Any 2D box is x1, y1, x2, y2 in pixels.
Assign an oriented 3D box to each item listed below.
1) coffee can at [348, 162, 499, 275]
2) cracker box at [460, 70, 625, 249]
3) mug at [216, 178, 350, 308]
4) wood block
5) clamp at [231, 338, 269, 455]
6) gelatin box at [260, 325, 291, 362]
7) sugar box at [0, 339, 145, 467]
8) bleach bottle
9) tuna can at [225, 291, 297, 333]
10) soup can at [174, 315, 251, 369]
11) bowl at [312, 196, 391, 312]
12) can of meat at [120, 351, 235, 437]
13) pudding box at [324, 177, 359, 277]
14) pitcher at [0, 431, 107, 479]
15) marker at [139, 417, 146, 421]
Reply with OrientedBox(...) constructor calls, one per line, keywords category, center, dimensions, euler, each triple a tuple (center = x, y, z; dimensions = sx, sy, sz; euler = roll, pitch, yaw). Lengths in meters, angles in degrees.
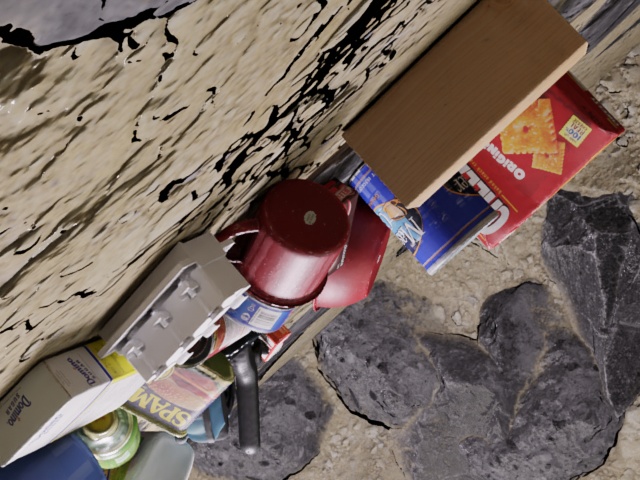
OrientedBox(category="coffee can", center=(0.116, -0.046, 1.194), dimensions=(0.102, 0.140, 0.103), euler=(-41, 173, -6))
OrientedBox(category="cracker box", center=(0.236, -0.119, 1.310), dimensions=(0.214, 0.164, 0.072), euler=(-45, 170, 24))
OrientedBox(category="mug", center=(-0.035, 0.000, 0.933), dimensions=(0.117, 0.093, 0.082), euler=(2, 147, -21))
OrientedBox(category="wood block", center=(0.129, -0.130, 0.954), dimensions=(0.206, 0.091, 0.090), euler=(-43, 174, 12))
OrientedBox(category="clamp", center=(-0.087, 0.143, 1.261), dimensions=(0.036, 0.164, 0.210), euler=(-2, 142, 4))
OrientedBox(category="gelatin box", center=(-0.079, 0.115, 1.412), dimensions=(0.030, 0.073, 0.089), euler=(-40, 172, -24))
OrientedBox(category="sugar box", center=(-0.205, 0.126, 0.907), dimensions=(0.093, 0.048, 0.176), euler=(-44, 169, 17))
OrientedBox(category="bleach bottle", center=(-0.252, 0.289, 1.326), dimensions=(0.251, 0.068, 0.102), euler=(-16, -136, 53))
OrientedBox(category="tuna can", center=(-0.064, 0.047, 0.998), dimensions=(0.034, 0.086, 0.086), euler=(-55, 169, 22))
OrientedBox(category="soup can", center=(-0.109, 0.075, 1.016), dimensions=(0.069, 0.068, 0.102), euler=(-45, 173, 24))
OrientedBox(category="bowl", center=(0.044, 0.016, 1.261), dimensions=(0.162, 0.055, 0.162), euler=(20, 89, -82))
OrientedBox(category="can of meat", center=(-0.147, 0.135, 1.058), dimensions=(0.084, 0.102, 0.057), euler=(-46, -149, 15))
OrientedBox(category="pudding box", center=(-0.007, 0.001, 1.110), dimensions=(0.089, 0.039, 0.114), euler=(-36, 152, -36))
OrientedBox(category="pitcher", center=(-0.299, 0.272, 0.917), dimensions=(0.242, 0.145, 0.149), euler=(-40, 177, -35))
OrientedBox(category="marker", center=(-0.169, 0.136, 1.101), dimensions=(0.020, 0.020, 0.121), euler=(-32, 146, -53))
